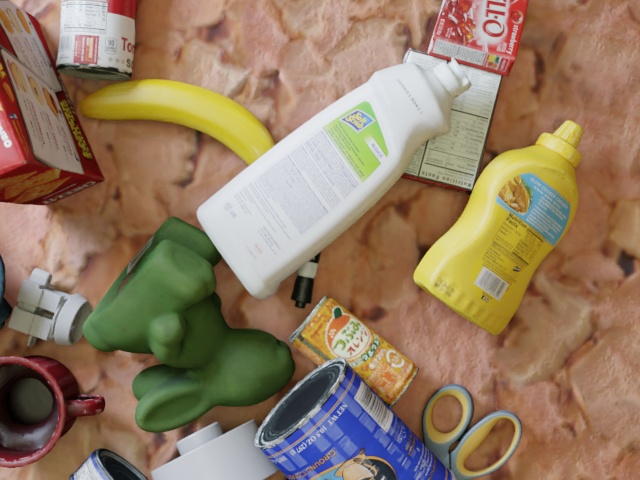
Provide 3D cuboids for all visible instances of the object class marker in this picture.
[{"bbox_3d":[-0.006,0.001,0.952,0.020,0.020,0.121,12,90,2],"label":"marker"}]

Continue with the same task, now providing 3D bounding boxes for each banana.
[{"bbox_3d":[-0.115,-0.104,0.947,0.198,0.037,0.069,25,89,2],"label":"banana"}]

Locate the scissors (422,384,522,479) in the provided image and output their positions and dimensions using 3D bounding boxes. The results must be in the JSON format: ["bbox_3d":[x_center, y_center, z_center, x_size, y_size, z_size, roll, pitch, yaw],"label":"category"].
[{"bbox_3d":[0.088,0.209,0.950,0.202,0.016,0.096,-39,84,4],"label":"scissors"}]

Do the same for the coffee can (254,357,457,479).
[{"bbox_3d":[0.030,0.182,0.883,0.103,0.103,0.140,-43,98,1],"label":"coffee can"}]

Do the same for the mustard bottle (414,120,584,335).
[{"bbox_3d":[0.168,-0.019,0.921,0.096,0.058,0.191,34,90,-27],"label":"mustard bottle"}]

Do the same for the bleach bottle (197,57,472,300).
[{"bbox_3d":[0.022,-0.061,0.901,0.251,0.068,0.102,-36,89,10],"label":"bleach bottle"}]

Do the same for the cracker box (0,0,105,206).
[{"bbox_3d":[-0.261,-0.115,0.864,0.072,0.213,0.164,-23,89,3],"label":"cracker box"}]

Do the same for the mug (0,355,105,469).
[{"bbox_3d":[-0.245,0.143,0.926,0.117,0.081,0.093,-4,89,2],"label":"mug"}]

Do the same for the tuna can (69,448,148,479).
[{"bbox_3d":[-0.173,0.220,0.922,0.086,0.086,0.034,42,89,1],"label":"tuna can"}]

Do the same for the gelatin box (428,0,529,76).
[{"bbox_3d":[0.140,-0.192,0.926,0.073,0.030,0.089,16,61,3],"label":"gelatin box"}]

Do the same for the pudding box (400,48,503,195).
[{"bbox_3d":[0.105,-0.104,0.941,0.090,0.039,0.113,15,92,2],"label":"pudding box"}]

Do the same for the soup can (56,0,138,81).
[{"bbox_3d":[-0.195,-0.196,0.935,0.068,0.068,0.102,4,90,2],"label":"soup can"}]
